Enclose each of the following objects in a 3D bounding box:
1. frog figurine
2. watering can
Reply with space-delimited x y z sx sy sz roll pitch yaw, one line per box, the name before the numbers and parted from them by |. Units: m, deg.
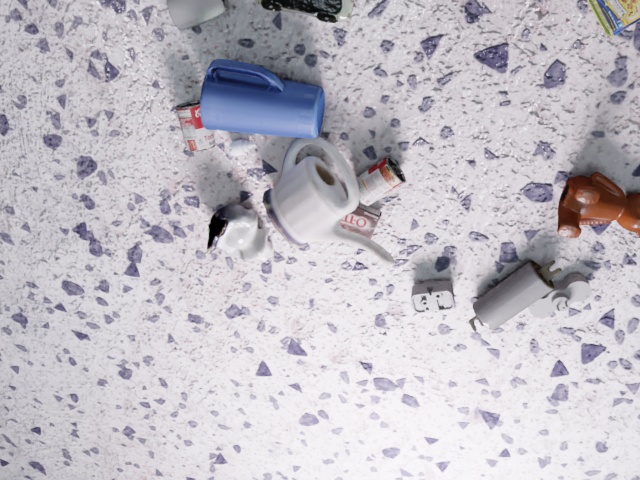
frog figurine | -0.183 -0.015 1.238 0.159 0.125 0.135 12 115 -33
watering can | 0.003 -0.056 1.113 0.221 0.104 0.351 -36 74 31
